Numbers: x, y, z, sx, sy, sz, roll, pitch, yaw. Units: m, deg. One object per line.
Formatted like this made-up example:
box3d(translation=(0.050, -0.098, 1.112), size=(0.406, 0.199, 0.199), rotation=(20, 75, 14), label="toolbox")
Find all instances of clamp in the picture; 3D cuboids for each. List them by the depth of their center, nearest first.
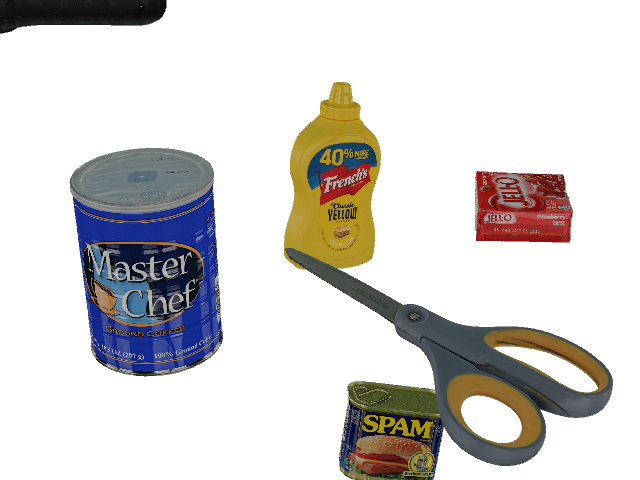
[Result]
box3d(translation=(-0.180, -0.140, 0.602), size=(0.171, 0.039, 0.120), rotation=(-7, 23, -15), label="clamp")

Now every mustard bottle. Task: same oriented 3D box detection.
box3d(translation=(0.015, -0.067, 1.101), size=(0.096, 0.192, 0.058), rotation=(-5, 21, -24), label="mustard bottle")

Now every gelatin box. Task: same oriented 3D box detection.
box3d(translation=(0.162, -0.028, 0.860), size=(0.073, 0.030, 0.089), rotation=(2, 24, 7), label="gelatin box")

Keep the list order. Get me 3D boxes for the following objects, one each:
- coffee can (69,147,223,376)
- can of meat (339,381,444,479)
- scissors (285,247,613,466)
box3d(translation=(-0.127, 0.015, 0.796), size=(0.103, 0.140, 0.103), rotation=(-1, 27, 0), label="coffee can")
box3d(translation=(0.072, 0.194, 1.069), size=(0.102, 0.084, 0.057), rotation=(7, 17, -4), label="can of meat")
box3d(translation=(0.048, 0.058, 0.555), size=(0.202, 0.016, 0.096), rotation=(17, 42, 23), label="scissors")
